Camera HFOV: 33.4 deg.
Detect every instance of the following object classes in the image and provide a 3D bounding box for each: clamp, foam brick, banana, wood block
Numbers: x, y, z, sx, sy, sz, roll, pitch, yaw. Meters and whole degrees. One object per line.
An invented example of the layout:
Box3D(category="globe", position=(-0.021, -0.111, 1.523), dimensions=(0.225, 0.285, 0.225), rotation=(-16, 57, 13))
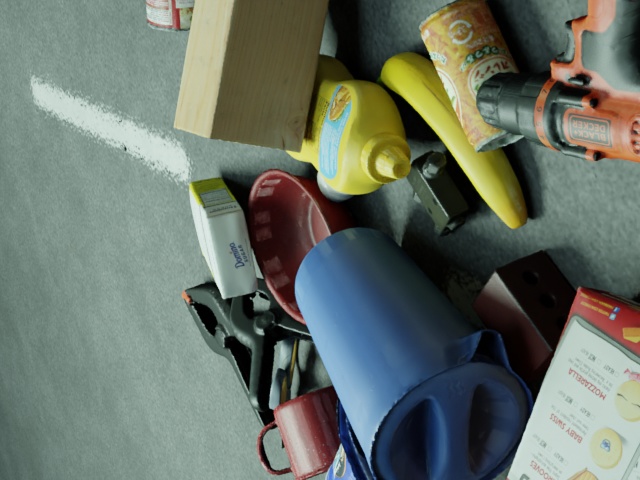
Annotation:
Box3D(category="clamp", position=(-0.057, 0.105, 1.155), dimensions=(0.172, 0.120, 0.039), rotation=(42, 167, 46))
Box3D(category="foam brick", position=(0.164, 0.059, 0.817), dimensions=(0.078, 0.052, 0.051), rotation=(56, 147, 23))
Box3D(category="clamp", position=(-0.103, 0.108, 1.293), dimensions=(0.210, 0.036, 0.165), rotation=(46, 141, 36))
Box3D(category="banana", position=(0.104, -0.093, 0.851), dimensions=(0.198, 0.037, 0.069), rotation=(53, 175, 32))
Box3D(category="wood block", position=(-0.055, -0.188, 0.924), dimensions=(0.090, 0.090, 0.206), rotation=(23, 104, 59))

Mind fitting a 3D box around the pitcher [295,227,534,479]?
Box3D(category="pitcher", position=(0.059, 0.099, 0.887), dimensions=(0.145, 0.149, 0.243), rotation=(63, 177, -35))

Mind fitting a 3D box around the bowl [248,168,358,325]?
Box3D(category="bowl", position=(-0.007, 0.001, 1.058), dimensions=(0.162, 0.055, 0.162), rotation=(35, 135, 45))

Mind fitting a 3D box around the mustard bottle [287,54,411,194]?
Box3D(category="mustard bottle", position=(0.025, -0.093, 0.915), dimensions=(0.192, 0.058, 0.096), rotation=(44, 125, 56))

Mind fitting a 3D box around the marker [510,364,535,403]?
Box3D(category="marker", position=(0.174, 0.145, 0.882), dimensions=(0.121, 0.020, 0.020), rotation=(63, 149, 15))

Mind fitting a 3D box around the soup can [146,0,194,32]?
Box3D(category="soup can", position=(-0.151, -0.278, 1.123), dimensions=(0.069, 0.068, 0.102), rotation=(36, 134, 45))

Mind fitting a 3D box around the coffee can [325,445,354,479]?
Box3D(category="coffee can", position=(0.068, 0.206, 1.004), dimensions=(0.103, 0.102, 0.140), rotation=(52, 145, 29))

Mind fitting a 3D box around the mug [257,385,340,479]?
Box3D(category="mug", position=(-0.010, 0.207, 1.128), dimensions=(0.093, 0.117, 0.081), rotation=(67, -178, -78))

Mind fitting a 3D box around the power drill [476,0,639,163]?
Box3D(category="power drill", position=(0.158, -0.142, 0.653), dimensions=(0.185, 0.057, 0.187), rotation=(21, 128, 51))

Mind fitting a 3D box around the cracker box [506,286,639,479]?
Box3D(category="cracker box", position=(0.211, 0.158, 0.696), dimensions=(0.164, 0.072, 0.214), rotation=(26, 100, 51))

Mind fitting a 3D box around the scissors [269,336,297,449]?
Box3D(category="scissors", position=(-0.045, 0.195, 1.217), dimensions=(0.016, 0.096, 0.202), rotation=(11, 123, 7))

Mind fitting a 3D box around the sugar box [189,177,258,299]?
Box3D(category="sugar box", position=(-0.107, -0.006, 1.172), dimensions=(0.176, 0.048, 0.093), rotation=(-136, 34, -69))
